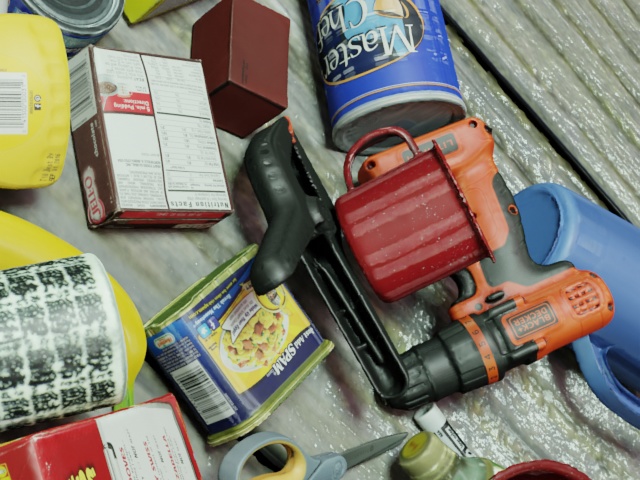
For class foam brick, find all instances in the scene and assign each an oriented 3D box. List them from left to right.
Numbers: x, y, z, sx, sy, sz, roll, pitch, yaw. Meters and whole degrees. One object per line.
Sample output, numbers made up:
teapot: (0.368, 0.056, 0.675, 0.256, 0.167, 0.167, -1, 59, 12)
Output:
foam brick: (-0.057, -0.122, 0.746, 0.052, 0.051, 0.078, 22, 57, -35)

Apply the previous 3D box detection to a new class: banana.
banana: (-0.164, 0.023, 0.586, 0.197, 0.037, 0.069, 38, 49, -25)

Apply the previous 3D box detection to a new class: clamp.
clamp: (-0.005, 0.001, 0.703, 0.164, 0.036, 0.210, 48, 18, -39)

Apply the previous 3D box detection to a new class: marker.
marker: (0.112, 0.171, 0.794, 0.121, 0.020, 0.020, 52, 45, -12)

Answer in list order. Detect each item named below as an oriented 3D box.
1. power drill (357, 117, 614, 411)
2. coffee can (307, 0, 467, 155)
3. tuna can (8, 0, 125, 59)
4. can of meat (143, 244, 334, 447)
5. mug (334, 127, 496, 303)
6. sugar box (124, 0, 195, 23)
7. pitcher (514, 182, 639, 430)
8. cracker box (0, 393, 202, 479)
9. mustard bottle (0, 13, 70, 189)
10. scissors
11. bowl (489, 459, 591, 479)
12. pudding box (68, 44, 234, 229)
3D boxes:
power drill: (0.098, 0.016, 0.790, 0.184, 0.057, 0.188, -22, 75, -8)
coffee can: (0.048, -0.149, 0.821, 0.102, 0.103, 0.140, 5, 68, -42)
tuna can: (-0.166, -0.160, 0.671, 0.086, 0.034, 0.086, 20, 59, -36)
can of meat: (-0.052, 0.062, 0.661, 0.084, 0.058, 0.101, 55, 44, -7)
mug: (0.057, -0.020, 0.723, 0.117, 0.081, 0.093, 64, 7, 3)
sugar box: (-0.090, -0.224, 0.767, 0.175, 0.048, 0.093, -36, 97, -50)
pitcher: (0.253, 0.058, 0.907, 0.242, 0.145, 0.149, 28, 13, -28)
cracker box: (-0.096, 0.163, 0.483, 0.213, 0.072, 0.164, 27, 43, -82)
mustard bottle: (-0.226, -0.072, 0.547, 0.191, 0.058, 0.096, -5, 102, -40)
scissors: (-0.002, 0.165, 0.685, 0.201, 0.016, 0.096, 20, 82, -55)
bowl: (0.117, 0.215, 0.672, 0.161, 0.055, 0.162, 1, 89, -31)
pudding box: (-0.109, -0.063, 0.678, 0.089, 0.039, 0.113, 1, 73, -44)
